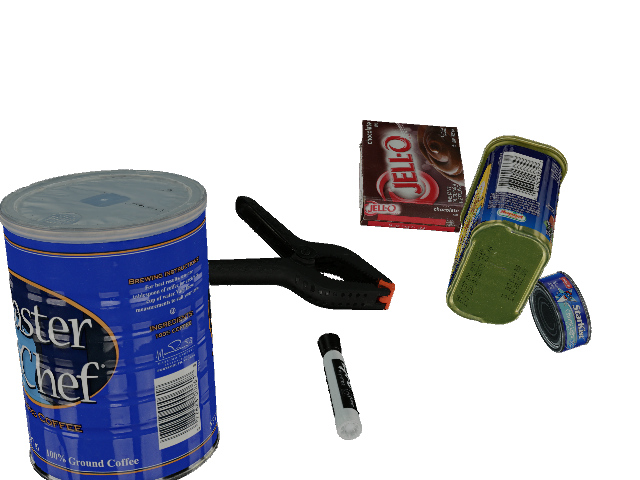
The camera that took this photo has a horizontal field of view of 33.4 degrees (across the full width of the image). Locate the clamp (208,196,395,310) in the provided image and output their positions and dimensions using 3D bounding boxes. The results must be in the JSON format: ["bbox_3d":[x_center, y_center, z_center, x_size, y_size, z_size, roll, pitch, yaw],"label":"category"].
[{"bbox_3d":[-0.028,0.030,1.120,0.210,0.036,0.164,23,35,11],"label":"clamp"}]

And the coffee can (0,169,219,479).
[{"bbox_3d":[-0.107,0.044,0.556,0.103,0.140,0.103,-1,19,0],"label":"coffee can"}]

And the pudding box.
[{"bbox_3d":[0.080,-0.059,0.955,0.090,0.039,0.113,5,42,-3],"label":"pudding box"}]

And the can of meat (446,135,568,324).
[{"bbox_3d":[0.124,-0.004,0.717,0.057,0.084,0.102,17,-41,3],"label":"can of meat"}]

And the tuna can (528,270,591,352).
[{"bbox_3d":[0.262,0.079,1.174,0.033,0.086,0.086,-17,3,-9],"label":"tuna can"}]

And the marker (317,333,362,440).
[{"bbox_3d":[0.014,0.110,0.836,0.020,0.020,0.121,0,29,-8],"label":"marker"}]
